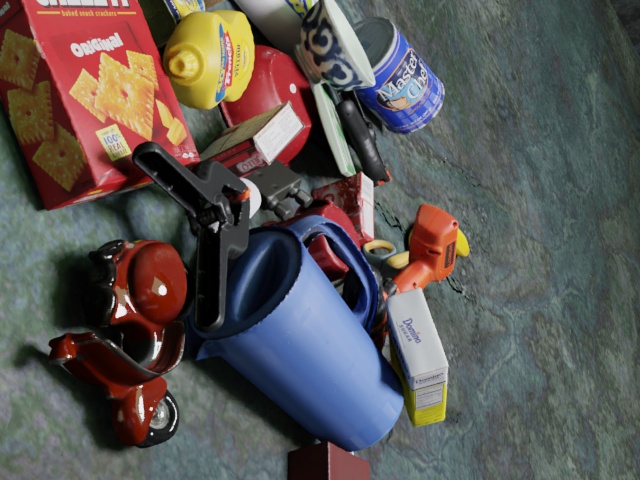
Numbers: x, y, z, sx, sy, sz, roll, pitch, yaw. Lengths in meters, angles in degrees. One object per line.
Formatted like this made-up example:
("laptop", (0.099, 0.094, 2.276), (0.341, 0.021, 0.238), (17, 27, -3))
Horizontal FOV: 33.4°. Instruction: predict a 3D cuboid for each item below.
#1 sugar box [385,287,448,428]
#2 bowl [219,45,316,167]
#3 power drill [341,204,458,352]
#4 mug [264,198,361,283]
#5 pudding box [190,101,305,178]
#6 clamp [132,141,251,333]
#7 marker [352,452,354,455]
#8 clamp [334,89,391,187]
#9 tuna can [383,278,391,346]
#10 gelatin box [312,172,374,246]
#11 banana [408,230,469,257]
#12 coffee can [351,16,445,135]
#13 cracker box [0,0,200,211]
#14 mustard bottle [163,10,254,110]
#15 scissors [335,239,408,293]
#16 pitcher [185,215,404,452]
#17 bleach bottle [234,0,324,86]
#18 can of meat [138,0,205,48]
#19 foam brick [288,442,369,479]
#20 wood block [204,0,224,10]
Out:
("sugar box", (0.102, 0.129, 1.136), (0.176, 0.048, 0.093), (73, 0, -63))
("bowl", (-0.052, -0.163, 1.235), (0.162, 0.055, 0.162), (39, 41, -44))
("power drill", (0.085, 0.045, 1.204), (0.187, 0.057, 0.184), (-46, 155, -30))
("mug", (-0.008, 0.001, 1.178), (0.093, 0.082, 0.117), (46, 36, -37))
("pudding box", (-0.076, -0.096, 1.112), (0.039, 0.090, 0.113), (60, 30, -17))
("clamp", (-0.103, -0.029, 0.948), (0.210, 0.036, 0.164), (-66, 138, -69))
("marker", (0.028, 0.231, 1.160), (0.020, 0.020, 0.121), (14, 60, -57))
("clamp", (0.053, -0.137, 1.390), (0.120, 0.039, 0.171), (-81, 147, -61))
("tuna can", (0.083, 0.088, 1.332), (0.086, 0.034, 0.086), (38, 42, -45))
("gelatin box", (0.026, -0.029, 1.266), (0.030, 0.073, 0.089), (38, 43, -43))
("banana", (0.168, 0.001, 1.539), (0.197, 0.037, 0.069), (-13, 102, -60))
("coffee can", (0.095, -0.227, 1.479), (0.140, 0.103, 0.103), (40, 40, -43))
("cracker box", (-0.205, -0.145, 0.937), (0.164, 0.072, 0.214), (-23, 92, -62))
("mustard bottle", (-0.115, -0.181, 1.074), (0.191, 0.058, 0.096), (-51, 148, -74))
("scissors", (0.048, 0.034, 1.307), (0.201, 0.096, 0.016), (-11, 121, -37))
("pitcher", (-0.008, 0.099, 1.058), (0.242, 0.149, 0.145), (50, 31, -38))
("bleach bottle", (-0.064, -0.297, 1.292), (0.250, 0.068, 0.102), (37, 42, -42))
("can of meat", (-0.169, -0.253, 1.085), (0.102, 0.058, 0.083), (62, 27, -15))
("foam brick", (0.009, 0.245, 1.086), (0.078, 0.051, 0.053), (37, 44, -45))
("wood block", (-0.149, -0.352, 1.148), (0.206, 0.090, 0.090), (63, 30, -13))
